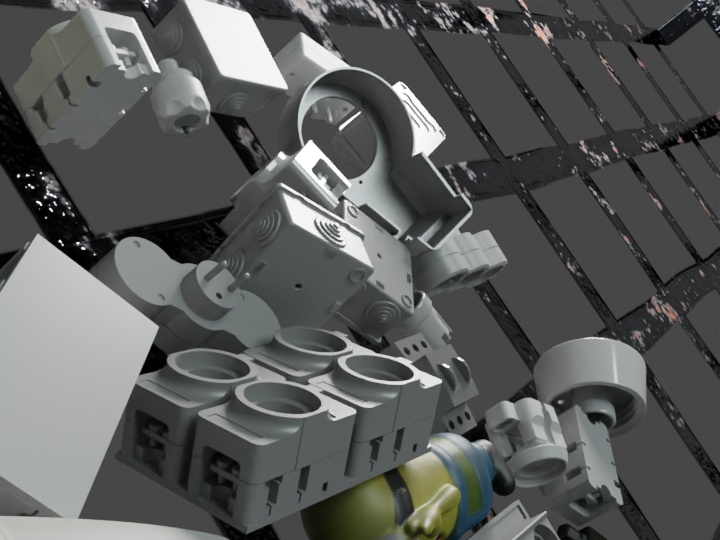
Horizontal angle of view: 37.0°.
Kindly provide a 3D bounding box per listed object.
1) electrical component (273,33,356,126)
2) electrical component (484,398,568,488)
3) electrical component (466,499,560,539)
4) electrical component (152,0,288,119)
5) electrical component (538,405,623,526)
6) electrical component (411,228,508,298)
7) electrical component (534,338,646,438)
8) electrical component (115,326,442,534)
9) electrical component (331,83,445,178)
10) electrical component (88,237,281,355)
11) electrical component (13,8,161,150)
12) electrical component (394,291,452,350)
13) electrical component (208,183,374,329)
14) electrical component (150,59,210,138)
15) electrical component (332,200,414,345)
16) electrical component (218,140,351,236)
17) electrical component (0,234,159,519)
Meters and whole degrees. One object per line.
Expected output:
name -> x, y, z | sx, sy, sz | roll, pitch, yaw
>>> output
electrical component -> -0.039, -0.170, 1.033 | 0.083, 0.047, 0.075 | 29, 37, -35
electrical component -> 0.148, 0.153, 0.940 | 0.078, 0.058, 0.057 | 25, 37, -40
electrical component -> 0.102, 0.228, 0.788 | 0.121, 0.063, 0.078 | -14, 69, -58
electrical component -> -0.122, -0.180, 0.925 | 0.100, 0.048, 0.099 | 0, 58, -55
electrical component -> 0.195, 0.179, 0.978 | 0.050, 0.056, 0.089 | 35, 34, -29
electrical component -> 0.085, -0.021, 1.042 | 0.138, 0.052, 0.073 | -9, 66, -57
electrical component -> 0.222, 0.122, 1.032 | 0.108, 0.108, 0.060 | 35, 40, -29
electrical component -> -0.043, 0.088, 0.670 | 0.105, 0.060, 0.186 | 20, 17, 32
electrical component -> 0.029, -0.131, 1.076 | 0.078, 0.057, 0.113 | 50, 30, -5
electrical component -> -0.105, 0.018, 0.711 | 0.138, 0.074, 0.052 | 29, 37, -35
electrical component -> -0.190, -0.133, 0.738 | 0.050, 0.089, 0.055 | -2, 60, -55
electrical component -> 0.053, 0.048, 0.939 | 0.046, 0.040, 0.040 | 49, 29, -19
electrical component -> -0.050, -0.002, 0.787 | 0.100, 0.099, 0.048 | 30, 24, -35
electrical component -> -0.146, -0.140, 0.855 | 0.043, 0.043, 0.062 | 13, 46, -49
electrical component -> 0.000, 0.000, 0.902 | 0.100, 0.048, 0.099 | 37, 32, -29
electrical component -> -0.061, -0.053, 0.833 | 0.055, 0.089, 0.050 | 47, 30, -10
electrical component -> -0.178, 0.066, 0.568 | 0.089, 0.062, 0.150 | 41, 32, -20
